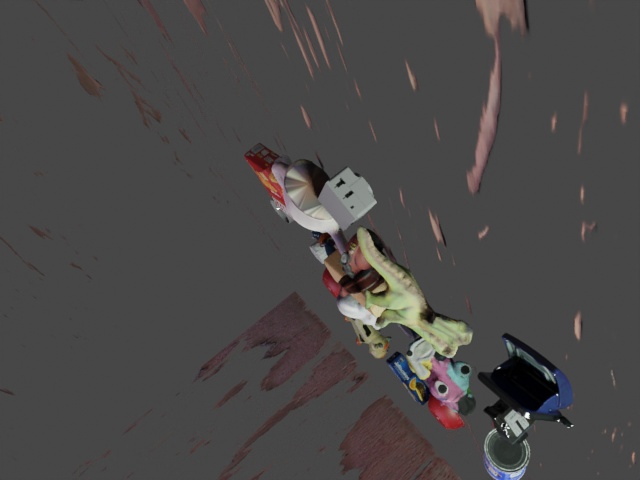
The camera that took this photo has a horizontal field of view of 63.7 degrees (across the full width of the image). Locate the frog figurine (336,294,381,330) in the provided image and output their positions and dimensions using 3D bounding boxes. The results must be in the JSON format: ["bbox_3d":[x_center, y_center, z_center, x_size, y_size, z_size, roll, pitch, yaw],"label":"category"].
[{"bbox_3d":[0.128,0.221,1.634,0.160,0.124,0.135,62,151,5],"label":"frog figurine"}]

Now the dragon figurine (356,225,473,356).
[{"bbox_3d":[0.211,0.133,1.077,0.244,0.124,0.402,23,157,34],"label":"dragon figurine"}]

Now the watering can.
[{"bbox_3d":[0.004,-0.061,1.219,0.349,0.105,0.222,49,169,6],"label":"watering can"}]
